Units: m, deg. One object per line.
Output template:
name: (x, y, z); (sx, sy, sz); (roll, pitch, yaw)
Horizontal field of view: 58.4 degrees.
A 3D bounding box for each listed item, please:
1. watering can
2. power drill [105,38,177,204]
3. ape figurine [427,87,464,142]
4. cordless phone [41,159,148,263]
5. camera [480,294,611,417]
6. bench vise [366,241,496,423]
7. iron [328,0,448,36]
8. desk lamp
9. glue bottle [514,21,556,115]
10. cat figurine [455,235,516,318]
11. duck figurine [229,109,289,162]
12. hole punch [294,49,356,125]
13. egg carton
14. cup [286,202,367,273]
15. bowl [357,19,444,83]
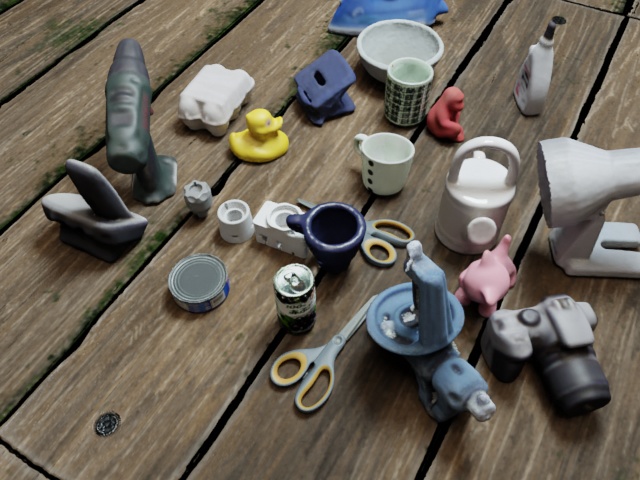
watering can: (0.232, -0.067, 0.830); (0.101, 0.194, 0.172); (-11, 54, -7)
power drill: (-0.287, -0.171, 0.909); (0.075, 0.208, 0.229); (-7, 53, -4)
ape figurine: (0.230, -0.229, 1.016); (0.076, 0.092, 0.078); (22, 57, 17)
cordless phone: (-0.348, -0.065, 0.845); (0.147, 0.185, 0.094); (17, 55, 14)
camera: (0.297, 0.148, 0.726); (0.143, 0.101, 0.136); (-9, 53, -5)
bench vise: (0.145, 0.105, 0.687); (0.207, 0.220, 0.122); (35, 61, 24)
iron: (0.140, -0.521, 1.206); (0.258, 0.141, 0.118); (-13, 54, -8)
desk lamp: (0.388, -0.050, 0.802); (0.203, 0.214, 0.118); (2, 53, 3)
glue bottle: (0.390, -0.312, 1.024); (0.037, 0.173, 0.078); (-7, 53, -4)
cat figurine: (0.235, 0.047, 0.792); (0.067, 0.118, 0.128); (27, 58, 20)
duck figurine: (-0.109, -0.188, 0.996); (0.104, 0.086, 0.077); (-7, 53, -4)
hole punch: (0.008, -0.286, 1.063); (0.101, 0.091, 0.108); (-21, 55, -14)
egg carton: (-0.193, -0.263, 1.064); (0.107, 0.069, 0.150); (17, 55, 13)
cup: (0.008, 0.003, 0.844); (0.117, 0.095, 0.092); (11, 54, 10)
bowl: (0.153, -0.355, 1.123); (0.167, 0.075, 0.167); (0, 53, 1)
